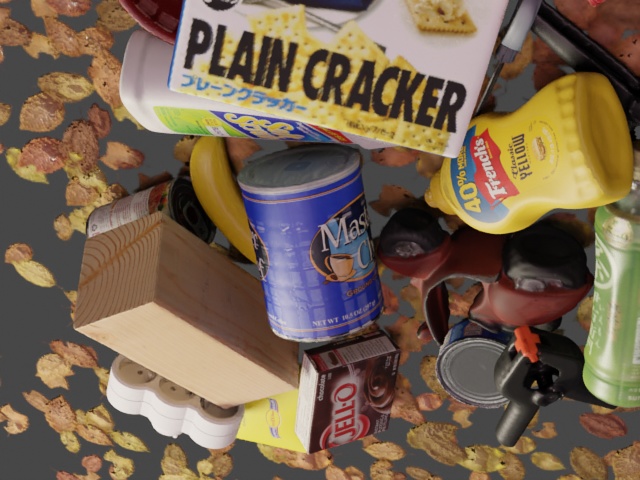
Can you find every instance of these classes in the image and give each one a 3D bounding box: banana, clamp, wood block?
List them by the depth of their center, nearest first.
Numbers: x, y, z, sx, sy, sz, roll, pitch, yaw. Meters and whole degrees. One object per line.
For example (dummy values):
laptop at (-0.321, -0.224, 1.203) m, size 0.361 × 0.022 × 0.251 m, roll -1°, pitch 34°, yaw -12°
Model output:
clamp at (0.238, -0.109, 0.803) m, size 0.165 × 0.036 × 0.210 m, roll 5°, pitch 130°, yaw 27°
clamp at (0.207, 0.124, 0.939) m, size 0.120 × 0.039 × 0.171 m, roll -22°, pitch 144°, yaw -2°
wood block at (-0.112, 0.069, 0.957) m, size 0.091 × 0.090 × 0.205 m, roll -18°, pitch 144°, yaw 28°
banana at (-0.061, -0.021, 0.961) m, size 0.070 × 0.037 × 0.197 m, roll -21°, pitch 116°, yaw 29°

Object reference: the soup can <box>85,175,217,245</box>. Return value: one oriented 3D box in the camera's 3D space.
soup can at (-0.155, -0.013, 0.978) m, size 0.102 × 0.068 × 0.068 m, roll -17°, pitch 118°, yaw 28°

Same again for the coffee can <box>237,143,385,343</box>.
coffee can at (-0.006, 0.001, 0.903) m, size 0.103 × 0.102 × 0.140 m, roll -3°, pitch 113°, yaw 19°

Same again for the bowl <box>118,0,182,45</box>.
bowl at (-0.082, -0.226, 0.802) m, size 0.162 × 0.055 × 0.162 m, roll 4°, pitch 119°, yaw 7°

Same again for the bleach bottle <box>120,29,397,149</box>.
bleach bottle at (-0.024, -0.113, 0.851) m, size 0.251 × 0.068 × 0.102 m, roll 7°, pitch 168°, yaw 11°

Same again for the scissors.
scissors at (0.132, -0.132, 0.761) m, size 0.016 × 0.096 × 0.202 m, roll 24°, pitch 138°, yaw 5°

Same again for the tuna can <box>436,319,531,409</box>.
tuna can at (0.152, 0.114, 0.993) m, size 0.086 × 0.033 × 0.086 m, roll 9°, pitch 127°, yaw 12°

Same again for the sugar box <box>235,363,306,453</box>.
sugar box at (-0.087, 0.158, 1.093) m, size 0.176 × 0.048 × 0.093 m, roll 8°, pitch 126°, yaw 11°

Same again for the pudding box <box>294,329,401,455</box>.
pudding box at (0.025, 0.146, 1.025) m, size 0.089 × 0.039 × 0.113 m, roll -13°, pitch 128°, yaw -24°

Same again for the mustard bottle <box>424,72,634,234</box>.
mustard bottle at (0.149, -0.056, 0.831) m, size 0.192 × 0.058 × 0.096 m, roll -21°, pitch 78°, yaw 53°

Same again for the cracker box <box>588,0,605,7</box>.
cracker box at (0.234, -0.248, 0.625) m, size 0.214 × 0.164 × 0.072 m, roll -35°, pitch 107°, yaw 34°
